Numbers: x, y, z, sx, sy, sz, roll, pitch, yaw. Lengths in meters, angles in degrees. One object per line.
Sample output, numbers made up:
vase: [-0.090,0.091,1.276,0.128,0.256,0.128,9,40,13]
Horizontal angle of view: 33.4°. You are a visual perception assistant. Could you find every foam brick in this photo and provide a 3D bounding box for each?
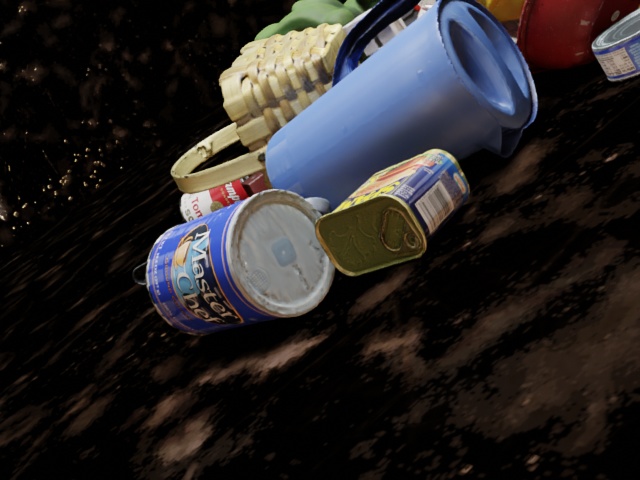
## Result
foam brick: [-0.047,-0.067,1.268,0.078,0.051,0.053,-37,13,-9]

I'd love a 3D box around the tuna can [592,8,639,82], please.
tuna can: [0.275,-0.171,0.902,0.086,0.033,0.086,-32,13,8]

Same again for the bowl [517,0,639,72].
bowl: [0.248,-0.217,0.974,0.055,0.162,0.162,34,60,28]

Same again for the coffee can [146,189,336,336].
coffee can: [-0.069,0.022,0.897,0.102,0.103,0.141,-44,16,-35]

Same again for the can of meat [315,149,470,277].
can of meat: [0.060,-0.023,0.851,0.102,0.057,0.083,-19,17,47]

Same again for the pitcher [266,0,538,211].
pitcher: [0.062,-0.116,0.975,0.243,0.145,0.149,-30,26,37]

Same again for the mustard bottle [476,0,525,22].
mustard bottle: [0.190,-0.245,1.026,0.096,0.058,0.191,26,32,35]

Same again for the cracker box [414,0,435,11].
cracker box: [0.125,-0.317,1.167,0.164,0.214,0.072,-52,-5,-47]

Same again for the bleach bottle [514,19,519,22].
bleach bottle: [0.294,-0.281,1.182,0.250,0.068,0.103,-39,14,-7]

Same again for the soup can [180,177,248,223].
soup can: [-0.119,-0.052,1.351,0.102,0.068,0.068,-29,14,25]

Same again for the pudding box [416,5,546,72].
pudding box: [0.161,-0.196,1.039,0.114,0.039,0.089,31,28,29]

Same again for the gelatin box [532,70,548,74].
gelatin box: [0.246,-0.206,1.101,0.089,0.030,0.073,-38,14,-16]

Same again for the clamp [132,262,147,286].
clamp: [-0.147,0.006,1.277,0.171,0.039,0.120,-36,20,-32]

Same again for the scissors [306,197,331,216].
scissors: [-0.007,0.001,0.990,0.096,0.016,0.202,0,-18,-9]
